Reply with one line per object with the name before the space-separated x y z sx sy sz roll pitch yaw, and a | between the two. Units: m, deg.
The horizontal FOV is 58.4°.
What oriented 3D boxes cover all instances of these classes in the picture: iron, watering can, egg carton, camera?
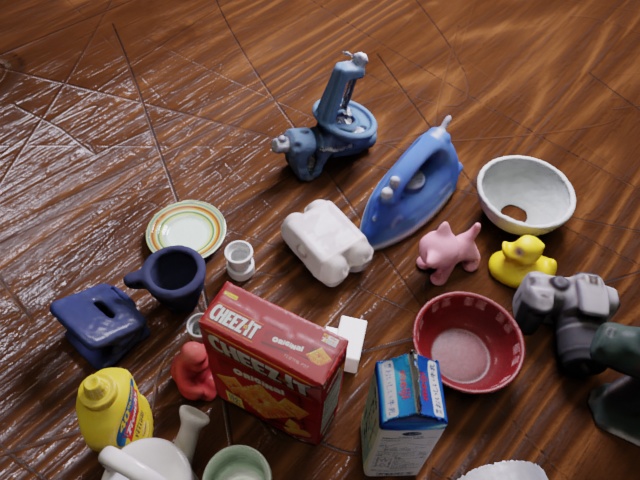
iron | 0.149 -0.098 0.968 0.118 0.141 0.259 32 58 19
watering can | -0.191 0.270 0.648 0.101 0.194 0.173 8 54 3
egg carton | 0.009 0.003 0.932 0.107 0.069 0.150 -31 61 -23
camera | 0.370 0.121 0.845 0.143 0.101 0.137 9 54 4

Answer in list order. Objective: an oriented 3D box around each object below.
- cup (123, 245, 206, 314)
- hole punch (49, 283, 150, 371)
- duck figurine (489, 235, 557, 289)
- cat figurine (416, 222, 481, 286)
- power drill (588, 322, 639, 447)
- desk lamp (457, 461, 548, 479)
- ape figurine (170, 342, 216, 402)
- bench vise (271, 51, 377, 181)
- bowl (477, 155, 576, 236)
cup | -0.225 0.071 0.854 0.118 0.095 0.091 -9 55 -9
hole punch | -0.313 0.113 0.821 0.108 0.091 0.101 35 60 21
duck figurine | 0.332 0.028 0.919 0.104 0.086 0.077 10 54 4
cat figurine | 0.203 0.012 0.905 0.128 0.118 0.067 -25 58 -19
power drill | 0.447 0.193 0.729 0.229 0.208 0.076 23 56 14
desk lamp | 0.193 0.358 0.591 0.118 0.213 0.203 -5 54 -6
ape figurine | -0.170 0.171 0.785 0.076 0.092 0.078 29 57 17
bench vise | 0.021 -0.208 0.994 0.121 0.220 0.208 36 60 22
bowl | 0.349 -0.065 0.996 0.167 0.075 0.167 1 54 -2
